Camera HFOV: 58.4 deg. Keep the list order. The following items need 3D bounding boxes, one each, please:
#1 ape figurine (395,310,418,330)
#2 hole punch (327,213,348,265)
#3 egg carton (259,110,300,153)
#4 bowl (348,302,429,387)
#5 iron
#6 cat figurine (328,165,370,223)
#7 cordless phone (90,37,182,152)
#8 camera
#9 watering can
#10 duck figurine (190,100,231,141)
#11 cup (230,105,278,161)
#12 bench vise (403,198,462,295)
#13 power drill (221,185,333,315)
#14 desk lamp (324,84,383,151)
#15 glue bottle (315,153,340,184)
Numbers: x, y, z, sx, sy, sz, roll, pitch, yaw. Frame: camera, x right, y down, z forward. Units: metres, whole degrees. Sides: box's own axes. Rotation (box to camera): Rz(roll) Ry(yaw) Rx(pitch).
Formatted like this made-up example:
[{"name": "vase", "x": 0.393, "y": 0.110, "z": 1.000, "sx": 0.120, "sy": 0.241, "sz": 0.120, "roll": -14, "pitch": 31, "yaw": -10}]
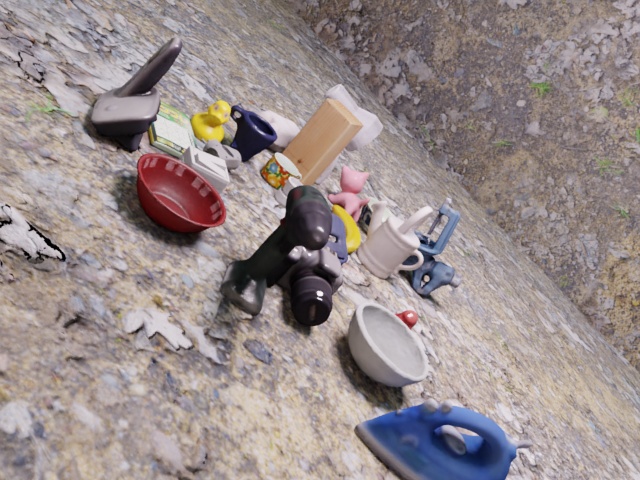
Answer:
[{"name": "ape figurine", "x": 0.146, "y": 0.166, "z": 1.084, "sx": 0.077, "sy": 0.092, "sz": 0.076, "roll": 52, "pitch": 23, "yaw": 19}, {"name": "hole punch", "x": 0.010, "y": 0.004, "z": 1.143, "sx": 0.109, "sy": 0.091, "sz": 0.101, "roll": 17, "pitch": 34, "yaw": -47}, {"name": "egg carton", "x": -0.102, "y": -0.267, "z": 1.464, "sx": 0.151, "sy": 0.069, "sz": 0.107, "roll": 16, "pitch": 35, "yaw": -49}, {"name": "bowl", "x": 0.104, "y": 0.192, "z": 0.989, "sx": 0.168, "sy": 0.074, "sz": 0.167, "roll": 36, "pitch": 23, "yaw": -18}, {"name": "iron", "x": 0.193, "y": 0.299, "z": 0.860, "sx": 0.259, "sy": 0.141, "sz": 0.118, "roll": 34, "pitch": 24, "yaw": -22}, {"name": "cat figurine", "x": 0.084, "y": -0.125, "z": 1.461, "sx": 0.067, "sy": 0.117, "sz": 0.127, "roll": 19, "pitch": 33, "yaw": -46}, {"name": "cordless phone", "x": -0.298, "y": -0.257, "z": 0.961, "sx": 0.094, "sy": 0.185, "sz": 0.147, "roll": 30, "pitch": 26, "yaw": -30}, {"name": "camera", "x": -0.022, "y": 0.067, "z": 0.963, "sx": 0.143, "sy": 0.100, "sz": 0.136, "roll": 34, "pitch": 24, "yaw": -21}, {"name": "watering can", "x": 0.178, "y": -0.014, "z": 1.323, "sx": 0.173, "sy": 0.193, "sz": 0.101, "roll": 41, "pitch": 22, "yaw": -5}, {"name": "duck figurine", "x": -0.224, "y": -0.261, "z": 1.224, "sx": 0.078, "sy": 0.086, "sz": 0.104, "roll": 35, "pitch": 24, "yaw": -20}, {"name": "cup", "x": -0.165, "y": -0.229, "z": 1.255, "sx": 0.118, "sy": 0.095, "sz": 0.091, "roll": 39, "pitch": 23, "yaw": -12}, {"name": "bench vise", "x": 0.287, "y": 0.014, "z": 1.423, "sx": 0.208, "sy": 0.219, "sz": 0.121, "roll": 39, "pitch": 22, "yaw": -10}, {"name": "power drill", "x": -0.056, "y": 0.011, "z": 0.863, "sx": 0.076, "sy": 0.208, "sz": 0.229, "roll": 36, "pitch": 23, "yaw": -16}, {"name": "desk lamp", "x": 0.036, "y": -0.306, "z": 1.576, "sx": 0.204, "sy": 0.213, "sz": 0.118, "roll": 36, "pitch": 23, "yaw": -18}, {"name": "glue bottle", "x": 0.024, "y": -0.226, "z": 1.468, "sx": 0.078, "sy": 0.173, "sz": 0.037, "roll": 39, "pitch": 22, "yaw": -11}]
